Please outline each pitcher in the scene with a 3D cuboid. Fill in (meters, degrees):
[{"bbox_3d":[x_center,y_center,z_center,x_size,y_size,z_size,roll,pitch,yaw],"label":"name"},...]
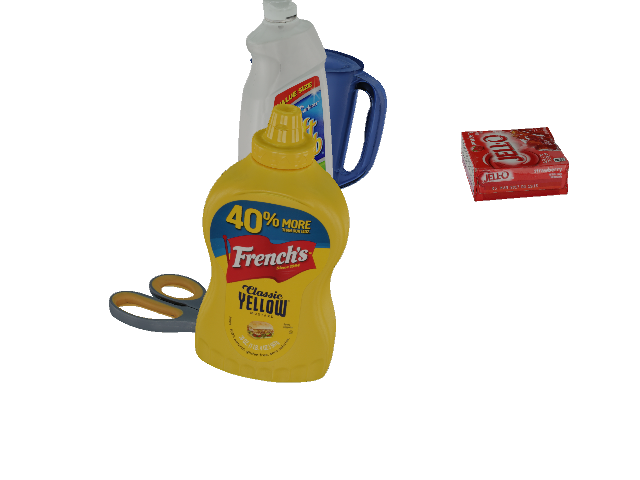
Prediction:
[{"bbox_3d":[-0.015,-0.120,1.369,0.144,0.243,0.149,-2,24,-22],"label":"pitcher"}]

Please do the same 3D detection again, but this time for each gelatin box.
[{"bbox_3d":[0.154,-0.063,0.854,0.073,0.030,0.089,-3,25,2],"label":"gelatin box"}]

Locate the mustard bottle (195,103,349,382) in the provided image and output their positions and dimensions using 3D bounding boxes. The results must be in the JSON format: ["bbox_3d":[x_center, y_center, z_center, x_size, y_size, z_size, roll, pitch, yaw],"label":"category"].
[{"bbox_3d":[-0.030,0.001,0.709,0.096,0.192,0.058,10,28,7],"label":"mustard bottle"}]

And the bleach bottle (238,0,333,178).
[{"bbox_3d":[-0.040,-0.111,1.036,0.102,0.251,0.068,-16,31,-22],"label":"bleach bottle"}]

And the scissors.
[{"bbox_3d":[-0.082,0.068,0.924,0.202,0.016,0.096,12,27,10],"label":"scissors"}]
